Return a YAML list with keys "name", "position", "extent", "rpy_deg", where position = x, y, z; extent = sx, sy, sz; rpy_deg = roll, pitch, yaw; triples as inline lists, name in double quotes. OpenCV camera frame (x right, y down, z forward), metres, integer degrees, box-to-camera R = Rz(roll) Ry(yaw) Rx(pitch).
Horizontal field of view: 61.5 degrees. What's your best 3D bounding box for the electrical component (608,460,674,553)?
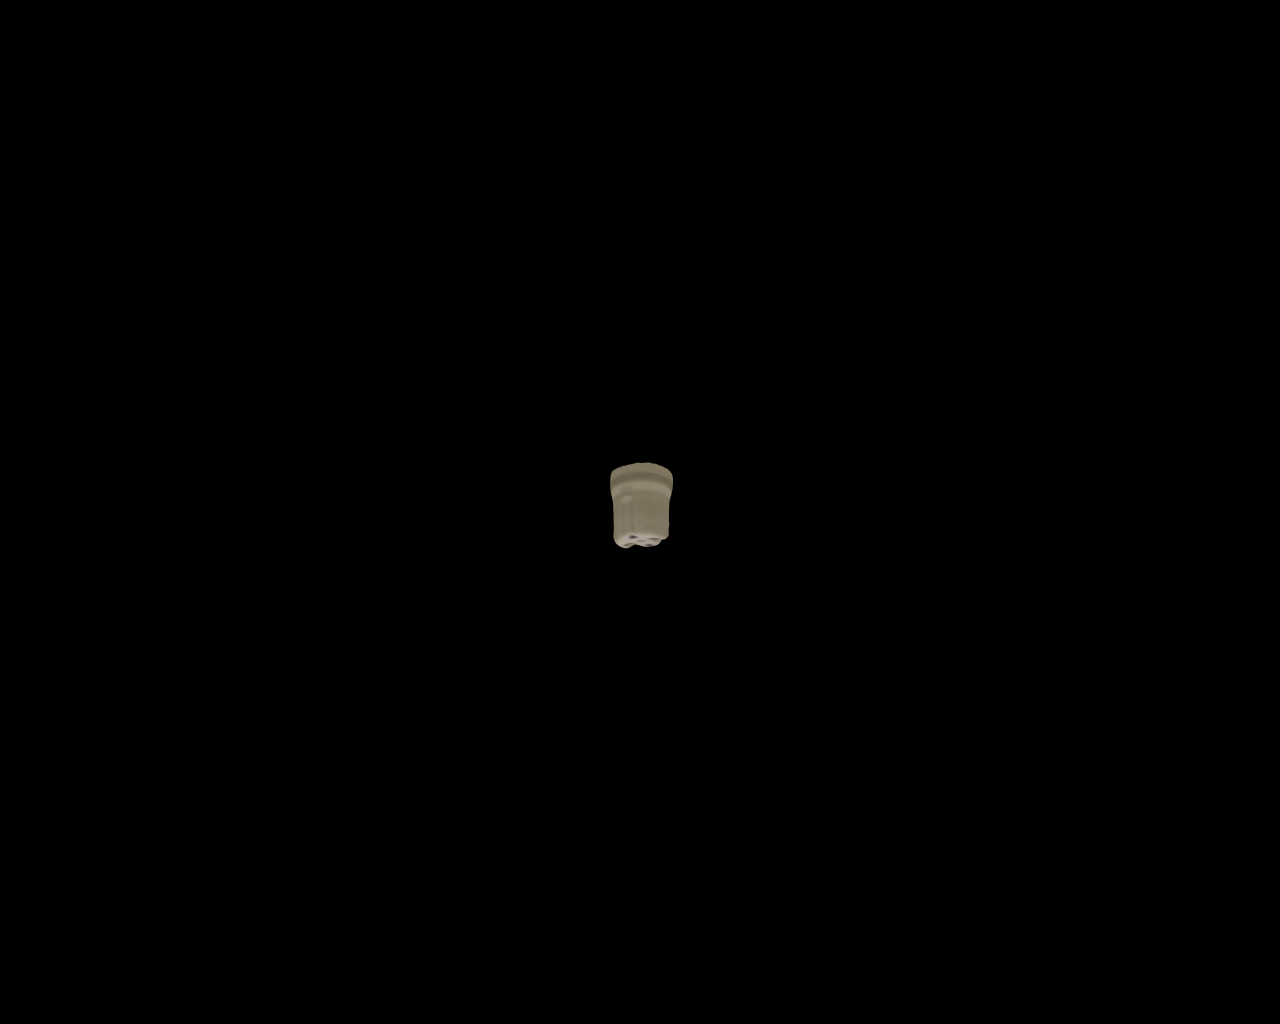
- name: "electrical component"
  position: [0.001, -0.003, 0.650]
  extent: [0.040, 0.046, 0.040]
  rpy_deg: [0, -24, 0]
